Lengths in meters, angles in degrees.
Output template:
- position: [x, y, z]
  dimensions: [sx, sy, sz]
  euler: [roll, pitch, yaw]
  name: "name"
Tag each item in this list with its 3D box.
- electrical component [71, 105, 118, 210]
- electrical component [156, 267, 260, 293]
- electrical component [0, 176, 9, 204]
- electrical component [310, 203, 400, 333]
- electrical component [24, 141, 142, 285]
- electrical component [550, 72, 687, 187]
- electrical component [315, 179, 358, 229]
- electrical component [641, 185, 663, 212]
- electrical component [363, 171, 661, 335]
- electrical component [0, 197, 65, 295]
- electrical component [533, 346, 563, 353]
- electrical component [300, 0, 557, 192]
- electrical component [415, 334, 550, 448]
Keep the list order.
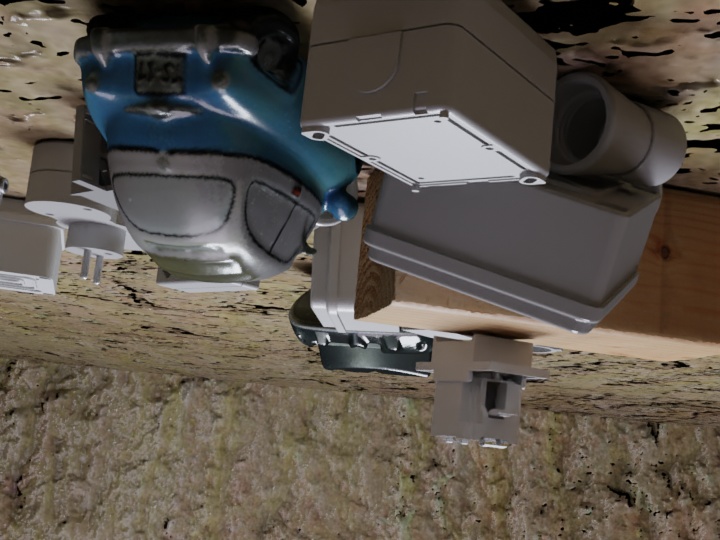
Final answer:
- position: [-0.116, -0.059, 0.583]
  dimensions: [0.064, 0.042, 0.081]
  euler: [-8, 166, 25]
  name: "electrical component"
- position: [-0.107, -0.005, 0.866]
  dimensions: [0.083, 0.047, 0.076]
  euler: [-3, 167, 40]
  name: "electrical component"
- position: [-0.263, -0.056, 0.681]
  dimensions: [0.081, 0.043, 0.043]
  euler: [5, 170, 5]
  name: "electrical component"
- position: [0.000, 0.000, 0.752]
  dimensions: [0.057, 0.078, 0.113]
  euler: [2, 170, 3]
  name: "electrical component"
- position: [-0.171, -0.028, 0.699]
  dimensions: [0.052, 0.073, 0.138]
  euler: [4, 170, 11]
  name: "electrical component"
- position: [0.113, -0.058, 0.473]
  dimensions: [0.065, 0.044, 0.044]
  euler: [9, 170, -41]
  name: "electrical component"
- position: [-0.033, -0.044, 0.619]
  dimensions: [0.045, 0.045, 0.055]
  euler: [11, 169, -28]
  name: "electrical component"
- position: [0.127, -0.041, 0.561]
  dimensions: [0.040, 0.040, 0.046]
  euler: [11, 175, -28]
  name: "electrical component"
- position: [0.073, -0.022, 0.496]
  dimensions: [0.109, 0.056, 0.109]
  euler: [20, -164, 19]
  name: "electrical component"
- position: [-0.278, -0.019, 0.859]
  dimensions: [0.078, 0.057, 0.113]
  euler: [8, 170, -13]
  name: "electrical component"
- position: [0.127, 0.027, 0.876]
  dimensions: [0.089, 0.061, 0.150]
  euler: [1, 169, 20]
  name: "electrical component"
- position: [0.031, -0.068, 0.399]
  dimensions: [0.062, 0.061, 0.096]
  euler: [-1, 167, 34]
  name: "electrical component"
- position: [0.070, 0.072, 0.637]
  dimensions: [0.042, 0.063, 0.081]
  euler: [12, 170, -26]
  name: "electrical component"
